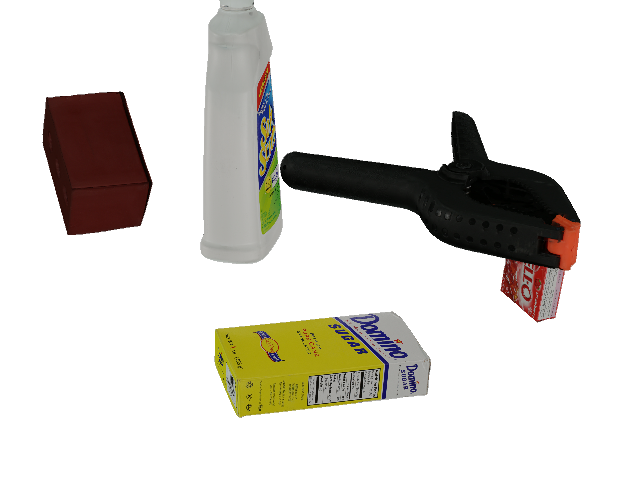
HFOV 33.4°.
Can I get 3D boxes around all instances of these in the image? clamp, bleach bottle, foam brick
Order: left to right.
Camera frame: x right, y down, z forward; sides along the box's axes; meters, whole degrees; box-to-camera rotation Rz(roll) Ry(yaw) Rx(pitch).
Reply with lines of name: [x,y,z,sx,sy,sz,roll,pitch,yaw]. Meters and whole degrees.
foam brick: [-0.147,-0.051,0.699,0.051,0.078,0.053,-9,-30,-24]
bleach bottle: [-0.077,-0.111,1.000,0.068,0.251,0.102,6,26,14]
clamp: [0.081,-0.032,0.698,0.164,0.036,0.210,-14,30,-23]

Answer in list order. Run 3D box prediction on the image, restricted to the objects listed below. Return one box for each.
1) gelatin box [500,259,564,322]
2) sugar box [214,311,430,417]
gelatin box: [0.237,0.034,1.190,0.030,0.089,0.073,-9,30,-23]
sugar box: [0.000,0.108,0.955,0.176,0.048,0.093,-7,27,-16]
